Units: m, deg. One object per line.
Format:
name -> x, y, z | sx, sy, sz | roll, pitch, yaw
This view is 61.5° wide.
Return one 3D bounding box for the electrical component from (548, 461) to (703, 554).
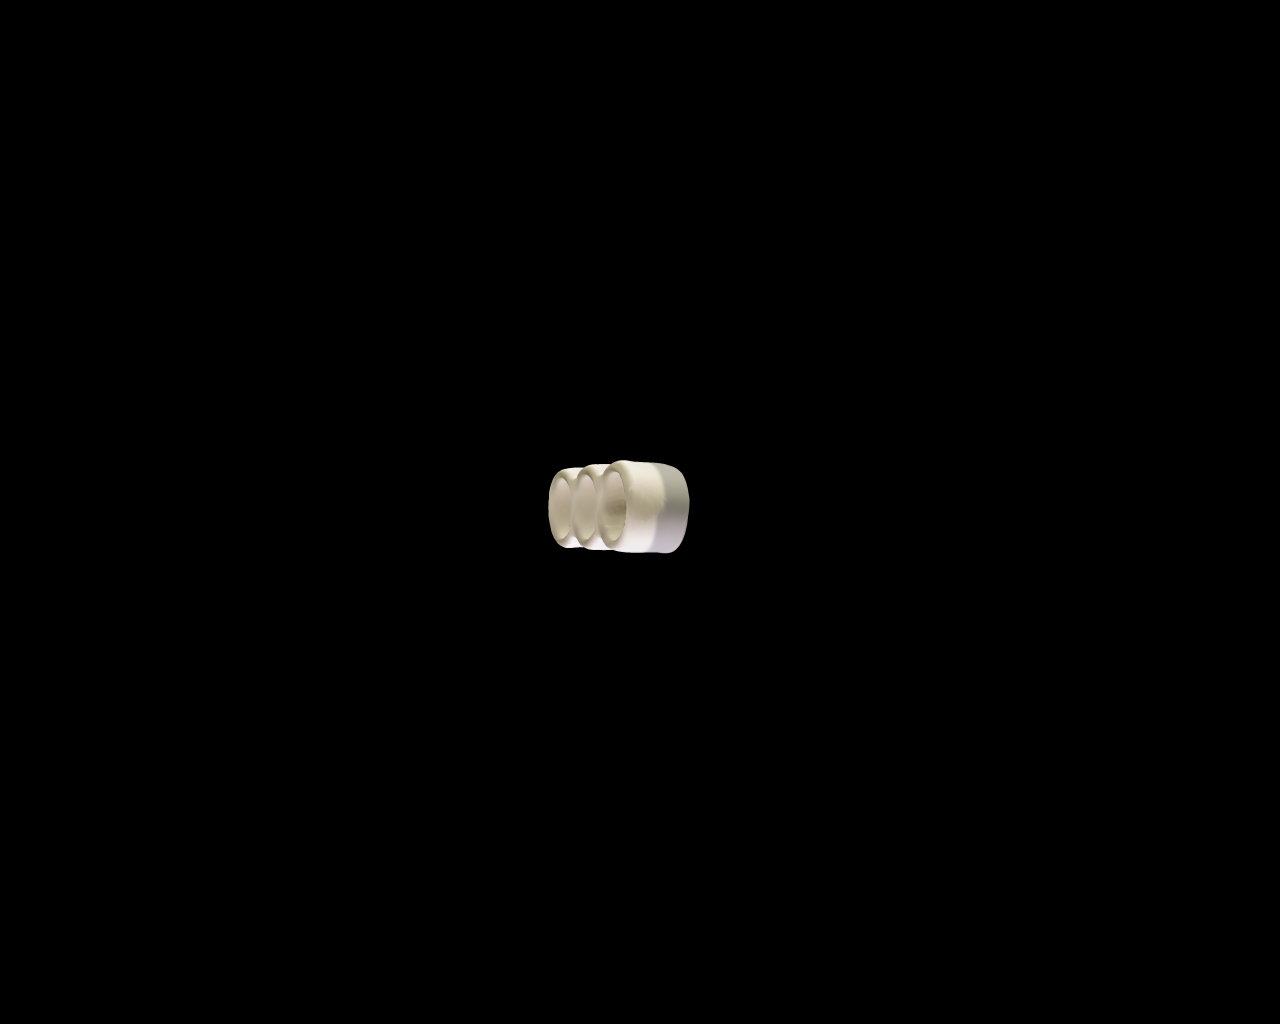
electrical component -> 0.001, -0.003, 0.650 | 0.074, 0.052, 0.138 | 0, 0, -24
